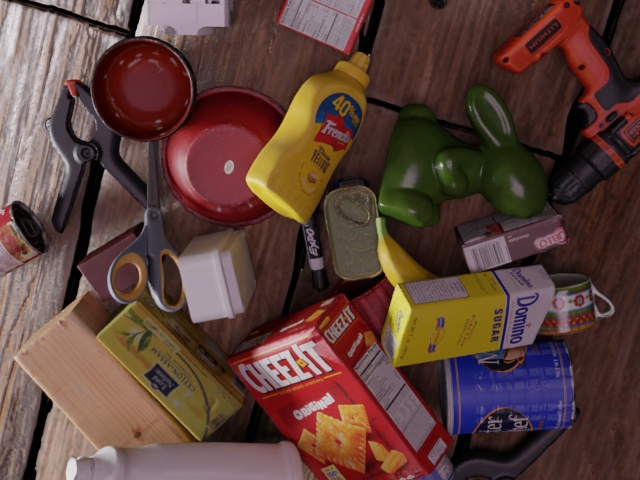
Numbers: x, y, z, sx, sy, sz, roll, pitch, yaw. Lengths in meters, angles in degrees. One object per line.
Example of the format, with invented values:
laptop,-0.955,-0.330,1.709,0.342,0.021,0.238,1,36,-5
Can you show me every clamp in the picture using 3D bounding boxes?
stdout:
clamp,0.227,0.299,1.272,0.210,0.036,0.164,-18,101,6
clamp,-0.245,-0.094,1.187,0.120,0.039,0.171,-5,104,-8

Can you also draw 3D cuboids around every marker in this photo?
marker,-0.008,0.002,1.214,0.020,0.020,0.121,-10,103,3

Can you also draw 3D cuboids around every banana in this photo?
banana,0.126,0.043,1.161,0.197,0.037,0.069,29,77,-37

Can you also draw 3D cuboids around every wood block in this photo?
wood block,-0.240,0.172,1.225,0.091,0.090,0.206,-38,100,9

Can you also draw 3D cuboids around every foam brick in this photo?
foam brick,-0.224,0.025,1.209,0.078,0.051,0.053,-29,102,8

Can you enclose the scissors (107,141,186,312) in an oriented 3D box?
scissors,-0.198,-0.015,1.162,0.096,0.016,0.202,-12,80,-25

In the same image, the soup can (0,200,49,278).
soup can,-0.366,0.009,1.200,0.102,0.068,0.068,-29,101,9

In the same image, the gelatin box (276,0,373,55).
gelatin box,0.006,-0.251,1.147,0.089,0.030,0.073,22,104,-4

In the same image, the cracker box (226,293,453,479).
cracker box,0.019,0.180,1.192,0.164,0.072,0.213,-26,106,44

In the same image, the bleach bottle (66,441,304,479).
bleach bottle,-0.149,0.256,1.162,0.250,0.068,0.103,13,133,-32

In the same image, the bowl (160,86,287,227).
bowl,-0.099,-0.086,1.177,0.162,0.055,0.162,0,104,1

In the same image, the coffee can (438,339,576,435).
coffee can,0.208,0.166,1.206,0.140,0.103,0.103,-3,104,2

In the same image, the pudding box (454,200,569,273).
pudding box,0.208,-0.005,1.172,0.113,0.090,0.039,-17,103,6

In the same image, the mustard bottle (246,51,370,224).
mustard bottle,0.000,-0.119,1.143,0.058,0.096,0.191,22,77,38

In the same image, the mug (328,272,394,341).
mug,0.059,0.081,1.196,0.117,0.093,0.081,-33,106,4

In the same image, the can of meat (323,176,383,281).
can of meat,0.038,-0.016,1.175,0.057,0.084,0.102,-9,103,3

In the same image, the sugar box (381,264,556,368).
sugar box,0.158,0.081,1.135,0.176,0.048,0.093,-5,134,-19

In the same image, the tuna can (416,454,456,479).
tuna can,0.113,0.274,1.244,0.086,0.086,0.034,-30,100,8

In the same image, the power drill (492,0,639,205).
power drill,0.275,-0.154,1.152,0.184,0.057,0.187,-44,102,7
